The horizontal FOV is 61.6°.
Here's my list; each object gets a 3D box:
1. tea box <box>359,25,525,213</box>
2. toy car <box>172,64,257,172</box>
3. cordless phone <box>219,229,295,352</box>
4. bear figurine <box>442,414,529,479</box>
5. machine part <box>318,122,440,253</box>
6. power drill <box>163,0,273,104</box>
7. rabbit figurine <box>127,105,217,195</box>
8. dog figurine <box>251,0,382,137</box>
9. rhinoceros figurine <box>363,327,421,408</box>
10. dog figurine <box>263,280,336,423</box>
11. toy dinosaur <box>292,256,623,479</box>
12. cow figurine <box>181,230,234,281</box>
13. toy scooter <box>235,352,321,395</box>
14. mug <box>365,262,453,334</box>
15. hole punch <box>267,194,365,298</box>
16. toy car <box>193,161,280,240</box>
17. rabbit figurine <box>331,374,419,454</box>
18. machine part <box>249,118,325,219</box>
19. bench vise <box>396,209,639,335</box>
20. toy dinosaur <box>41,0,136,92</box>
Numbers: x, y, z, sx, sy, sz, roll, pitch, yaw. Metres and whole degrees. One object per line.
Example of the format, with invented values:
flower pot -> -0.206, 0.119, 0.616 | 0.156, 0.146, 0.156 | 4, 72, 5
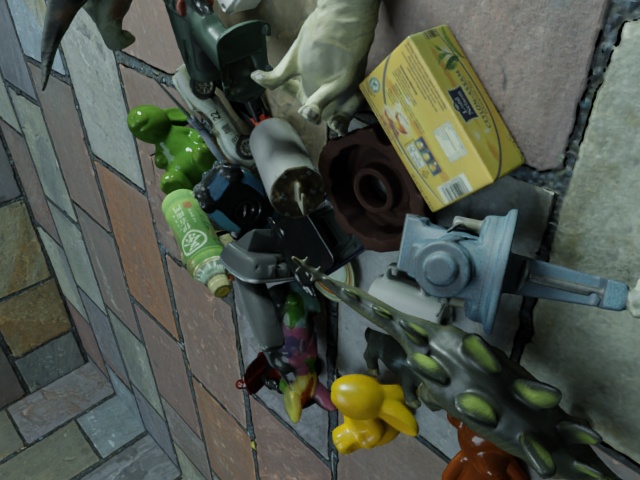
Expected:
tea box -> 0.128, -0.127, 0.578 | 0.098, 0.068, 0.169 | -28, 90, 55
toy car -> -0.164, -0.193, 0.872 | 0.201, 0.056, 0.074 | 55, 170, -19
cordless phone -> -0.067, 0.078, 0.852 | 0.089, 0.146, 0.184 | -31, 71, 38
bear figurine -> 0.229, 0.313, 0.719 | 0.120, 0.132, 0.195 | -1, 130, 7
machine part -> 0.079, -0.068, 0.697 | 0.180, 0.056, 0.179 | 30, 136, 35
power drill -> -0.146, -0.286, 0.692 | 0.207, 0.086, 0.231 | 43, 154, 29
rabbit figurine -> -0.269, -0.187, 0.984 | 0.121, 0.159, 0.170 | -34, 120, 17
dog figurine -> 0.032, -0.232, 0.624 | 0.121, 0.172, 0.190 | 36, 105, 5
rhinoceros figurine -> 0.148, 0.177, 0.779 | 0.191, 0.073, 0.112 | 25, 122, 43
dog figurine -> -0.039, 0.200, 0.945 | 0.219, 0.108, 0.191 | 67, 153, 23
toy dinosaur -> 0.170, 0.155, 0.599 | 0.472, 0.105, 0.198 | 29, 170, 17
cow figurine -> -0.174, 0.015, 0.999 | 0.195, 0.085, 0.127 | -13, 86, 19
toy scooter -> -0.093, 0.271, 1.092 | 0.184, 0.135, 0.075 | 3, 115, 50
mug -> 0.127, 0.086, 0.736 | 0.107, 0.081, 0.109 | 16, 115, 34
hole punch -> -0.002, -0.002, 0.803 | 0.142, 0.092, 0.116 | 57, 139, 7
toy car -> -0.150, -0.072, 0.908 | 0.161, 0.109, 0.103 | 37, 180, -42
rabbit figurine -> 0.078, 0.269, 0.850 | 0.163, 0.122, 0.173 | -1, 145, 23
machine part -> -0.050, -0.105, 0.754 | 0.243, 0.079, 0.079 | -116, 21, -51
bench vise -> 0.191, 0.033, 0.540 | 0.241, 0.223, 0.128 | 12, 87, 20
toy dinosaur -> -0.272, -0.392, 0.704 | 0.131, 0.405, 0.192 | 9, 146, 19
